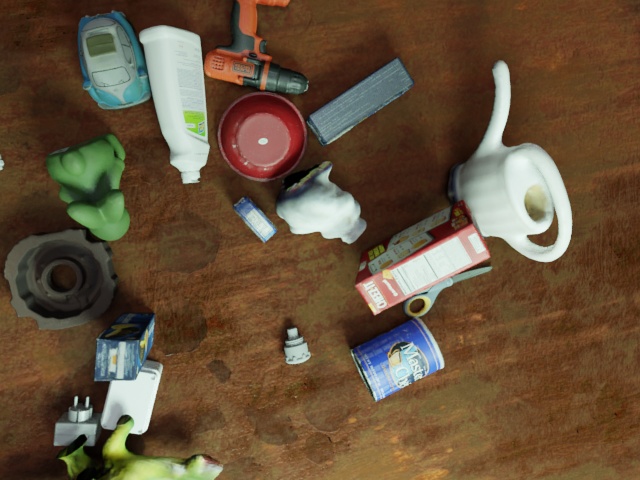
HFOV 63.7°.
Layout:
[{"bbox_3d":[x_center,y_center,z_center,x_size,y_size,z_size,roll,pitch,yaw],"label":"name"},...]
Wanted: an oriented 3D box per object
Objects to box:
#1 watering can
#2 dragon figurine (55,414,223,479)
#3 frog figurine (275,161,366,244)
[{"bbox_3d":[0.316,-0.122,0.907,0.105,0.223,0.346,-25,96,-26],"label":"watering can"},{"bbox_3d":[-0.354,0.440,0.860,0.409,0.125,0.238,-28,121,6],"label":"dragon figurine"},{"bbox_3d":[0.003,-0.046,0.911,0.136,0.125,0.158,-25,109,26],"label":"frog figurine"}]
